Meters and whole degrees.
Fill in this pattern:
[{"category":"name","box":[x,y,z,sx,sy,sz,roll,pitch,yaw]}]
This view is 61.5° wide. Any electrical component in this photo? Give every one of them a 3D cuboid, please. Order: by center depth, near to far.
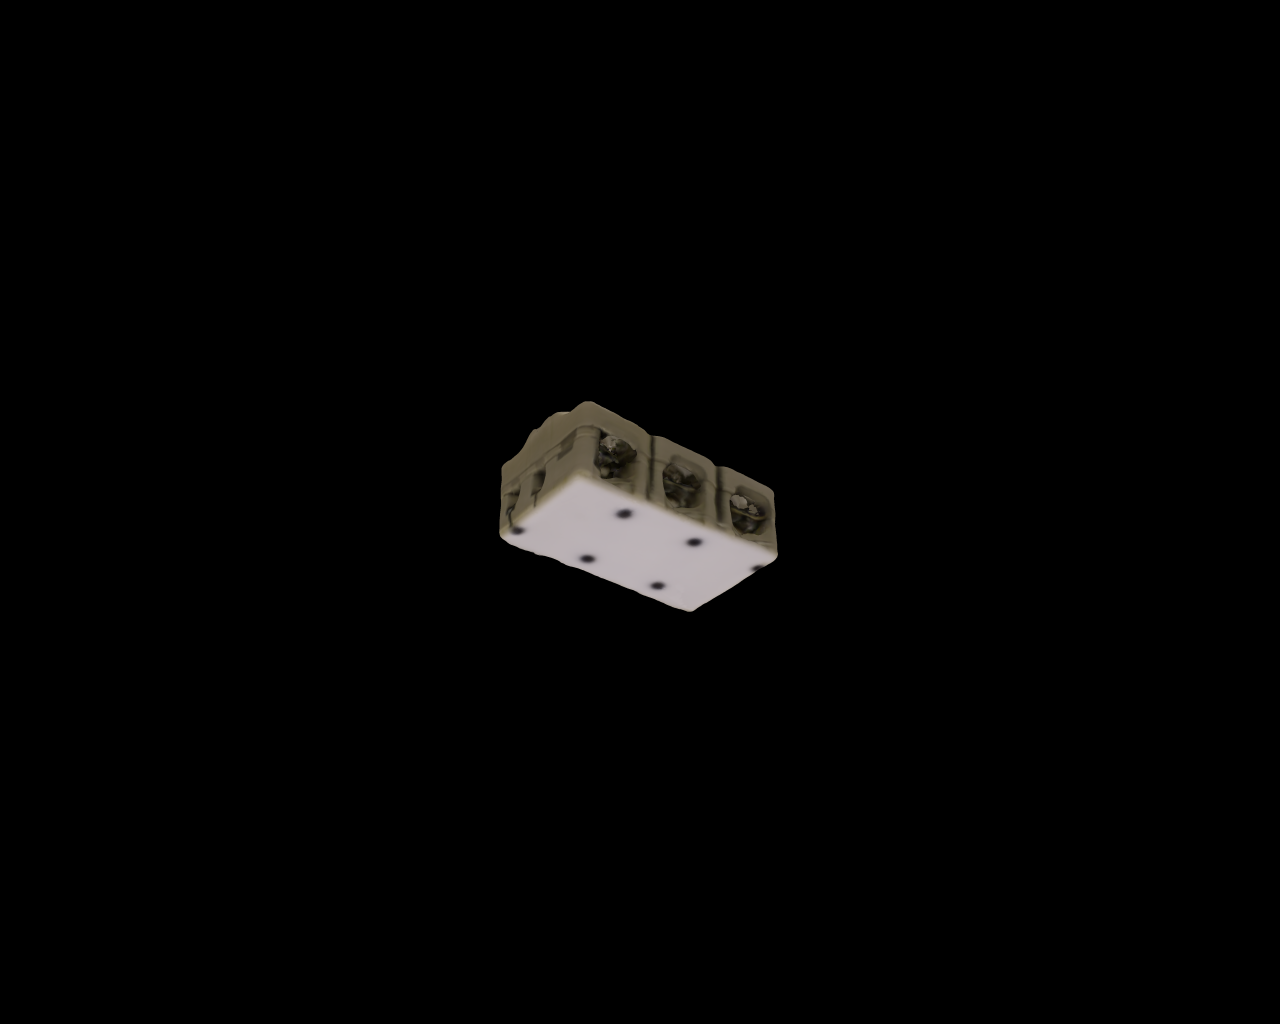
[{"category":"electrical component","box":[0.001,-0.003,0.650,0.150,0.062,0.089,24,-41,-31]}]
